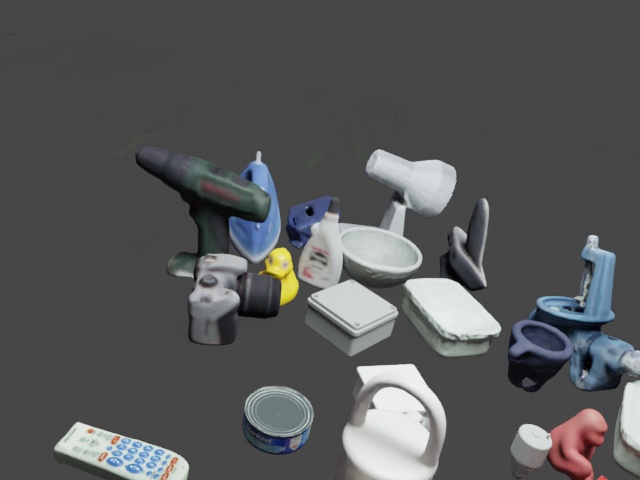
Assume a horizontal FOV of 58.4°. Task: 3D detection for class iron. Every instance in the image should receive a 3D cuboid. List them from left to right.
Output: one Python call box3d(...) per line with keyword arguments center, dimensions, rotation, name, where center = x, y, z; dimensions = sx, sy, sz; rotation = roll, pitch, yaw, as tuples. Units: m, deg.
box3d(center=(-0.126, -0.074, 1.146), dimensions=(0.119, 0.141, 0.258), rotation=(6, 27, -13), name="iron")

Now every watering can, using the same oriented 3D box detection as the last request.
box3d(center=(0.067, 0.223, 0.576), dimensions=(0.101, 0.194, 0.173), rotation=(14, 26, 4), name="watering can")

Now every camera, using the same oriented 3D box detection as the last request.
box3d(center=(-0.128, 0.083, 0.878), dimensions=(0.137, 0.101, 0.143), rotation=(7, 26, -9), name="camera")

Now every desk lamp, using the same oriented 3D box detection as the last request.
box3d(center=(0.158, -0.077, 1.191), dimensions=(0.203, 0.213, 0.117), rotation=(6, 27, -11), name="desk lamp")

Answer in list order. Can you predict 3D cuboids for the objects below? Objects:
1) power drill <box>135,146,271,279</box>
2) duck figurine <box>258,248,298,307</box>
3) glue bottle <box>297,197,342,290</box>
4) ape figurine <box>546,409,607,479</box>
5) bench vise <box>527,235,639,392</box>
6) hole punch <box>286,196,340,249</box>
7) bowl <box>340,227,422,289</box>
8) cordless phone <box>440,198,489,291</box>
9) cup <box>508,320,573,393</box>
box3d(center=(-0.202, -0.038, 0.965), dimensions=(0.229, 0.208, 0.075), rotation=(11, 26, -2), name="power drill")
box3d(center=(-0.071, 0.053, 0.979), dimensions=(0.077, 0.086, 0.104), rotation=(15, 26, 6), name="duck figurine")
box3d(center=(0.009, 0.004, 1.013), dimensions=(0.078, 0.173, 0.037), rotation=(18, 27, 13), name="glue bottle")
box3d(center=(0.336, 0.259, 0.736), dimensions=(0.078, 0.092, 0.076), rotation=(-11, 34, -39), name="ape figurine")
box3d(center=(0.448, 0.117, 0.921), dimensions=(0.122, 0.220, 0.206), rotation=(-10, 34, -38), name="bench vise")
box3d(center=(-0.017, -0.040, 1.183), dimensions=(0.101, 0.091, 0.108), rotation=(4, 27, -16), name="hole punch")
box3d(center=(0.105, 0.043, 1.086), dimensions=(0.167, 0.075, 0.167), rotation=(10, 26, -5), name="bowl")
box3d(center=(0.306, -0.006, 1.146), dimensions=(0.094, 0.185, 0.147), rotation=(12, 26, 0), name="cordless phone")
box3d(center=(0.316, 0.186, 0.868), dimensions=(0.118, 0.095, 0.091), rotation=(-9, 33, -36), name="cup")
